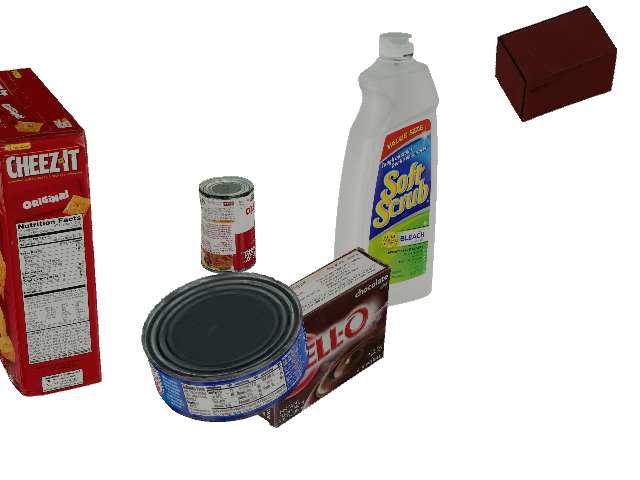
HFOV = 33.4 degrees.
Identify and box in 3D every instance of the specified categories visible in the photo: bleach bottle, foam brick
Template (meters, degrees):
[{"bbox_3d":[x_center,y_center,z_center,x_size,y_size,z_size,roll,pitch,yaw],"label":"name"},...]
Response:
[{"bbox_3d":[0.059,-0.065,0.992,0.102,0.251,0.068,-10,24,-23],"label":"bleach bottle"},{"bbox_3d":[0.183,-0.138,0.832,0.078,0.051,0.053,-19,-31,-5],"label":"foam brick"}]

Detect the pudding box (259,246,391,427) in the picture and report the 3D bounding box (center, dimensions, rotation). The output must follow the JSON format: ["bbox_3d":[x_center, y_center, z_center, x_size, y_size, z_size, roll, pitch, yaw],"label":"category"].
[{"bbox_3d":[-0.002,0.068,0.760,0.113,0.090,0.039,-31,49,-34],"label":"pudding box"}]

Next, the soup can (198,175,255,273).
[{"bbox_3d":[-0.113,-0.020,1.293,0.068,0.102,0.068,0,25,0],"label":"soup can"}]

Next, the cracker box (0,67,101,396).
[{"bbox_3d":[-0.234,-0.009,0.843,0.072,0.214,0.164,-11,29,-25],"label":"cracker box"}]

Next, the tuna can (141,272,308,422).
[{"bbox_3d":[-0.049,0.056,0.568,0.086,0.034,0.086,-6,36,4],"label":"tuna can"}]
